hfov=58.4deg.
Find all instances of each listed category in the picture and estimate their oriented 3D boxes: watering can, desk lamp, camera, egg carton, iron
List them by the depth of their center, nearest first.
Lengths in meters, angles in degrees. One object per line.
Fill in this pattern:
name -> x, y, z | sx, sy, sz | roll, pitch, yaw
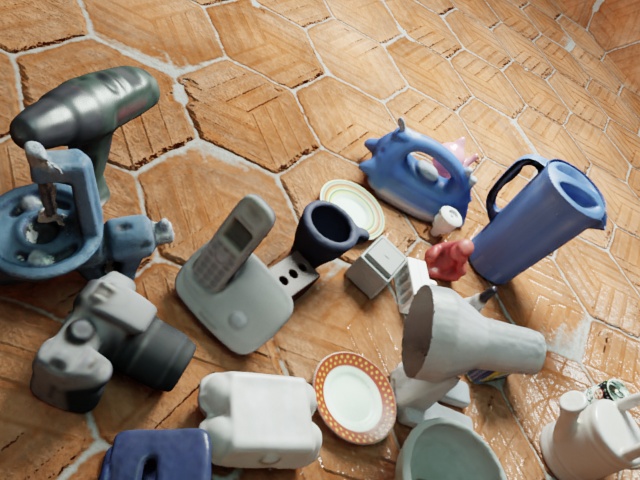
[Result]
camera -> -0.210, 0.116, 0.618 | 0.137, 0.100, 0.143 | 31, 43, -9
egg carton -> -0.069, 0.209, 0.662 | 0.151, 0.069, 0.107 | 11, 50, -28
desk lamp -> 0.178, 0.165, 0.767 | 0.204, 0.213, 0.118 | 23, 45, -18
watering can -> 0.428, 0.289, 0.853 | 0.173, 0.193, 0.101 | 17, 47, -23
iron -> 0.208, -0.126, 1.085 | 0.259, 0.141, 0.118 | 28, 44, -13

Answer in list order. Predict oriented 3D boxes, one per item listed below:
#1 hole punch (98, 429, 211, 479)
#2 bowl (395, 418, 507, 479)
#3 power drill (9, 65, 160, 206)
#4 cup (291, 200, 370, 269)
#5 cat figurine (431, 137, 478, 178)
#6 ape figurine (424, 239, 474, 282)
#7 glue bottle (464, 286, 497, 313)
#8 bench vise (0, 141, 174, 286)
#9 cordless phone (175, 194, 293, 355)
hole punch -> -0.163, 0.241, 0.553 | 0.101, 0.091, 0.108 | 16, 48, -24
bowl -> 0.155, 0.317, 0.726 | 0.168, 0.074, 0.167 | 19, 46, -21
power drill -> -0.282, -0.110, 0.677 | 0.076, 0.208, 0.230 | 35, 43, -5
cup -> 0.008, 0.003, 0.870 | 0.118, 0.094, 0.091 | 10, 50, -29
cat figurine -> 0.273, -0.161, 1.178 | 0.128, 0.117, 0.067 | -3, 57, -36
ape figurine -> 0.233, 0.030, 1.008 | 0.078, 0.092, 0.076 | 45, 43, 6
glue bottle -> 0.205, 0.116, 0.857 | 0.078, 0.173, 0.037 | -21, 69, -44
bench vise -> -0.260, -0.031, 0.618 | 0.208, 0.219, 0.121 | -21, 69, -44
cordless phone -> -0.087, 0.042, 0.705 | 0.147, 0.184, 0.094 | 43, 43, 4
